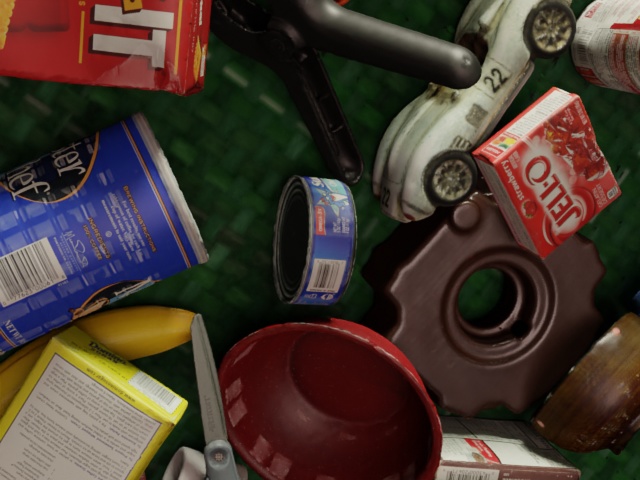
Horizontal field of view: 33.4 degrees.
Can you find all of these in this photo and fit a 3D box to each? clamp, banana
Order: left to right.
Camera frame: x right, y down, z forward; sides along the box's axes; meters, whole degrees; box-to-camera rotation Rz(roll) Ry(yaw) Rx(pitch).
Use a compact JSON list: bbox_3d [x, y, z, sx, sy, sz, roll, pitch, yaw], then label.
[{"bbox_3d":[-0.175,0.094,0.715,0.198,0.037,0.069,-37,124,-3],"label":"banana"},{"bbox_3d":[-0.008,-0.131,0.656,0.210,0.165,0.036,45,57,-12],"label":"clamp"}]

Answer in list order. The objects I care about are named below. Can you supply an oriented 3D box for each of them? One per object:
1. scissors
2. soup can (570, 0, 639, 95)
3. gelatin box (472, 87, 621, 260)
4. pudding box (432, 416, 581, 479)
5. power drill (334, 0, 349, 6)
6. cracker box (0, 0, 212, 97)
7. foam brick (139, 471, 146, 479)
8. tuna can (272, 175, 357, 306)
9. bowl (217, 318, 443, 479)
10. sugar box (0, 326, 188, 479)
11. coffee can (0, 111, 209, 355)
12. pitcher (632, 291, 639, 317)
[{"bbox_3d":[-0.083,0.158,0.711,0.096,0.016,0.202,-24,101,-6],"label":"scissors"},{"bbox_3d":[0.223,-0.132,0.726,0.068,0.102,0.068,-4,105,-14],"label":"soup can"},{"bbox_3d":[0.150,-0.042,0.699,0.073,0.030,0.089,-38,122,-9],"label":"gelatin box"},{"bbox_3d":[0.119,0.162,0.782,0.113,0.090,0.039,8,101,-17],"label":"pudding box"},{"bbox_3d":[0.002,-0.250,0.635,0.185,0.057,0.187,-32,112,23],"label":"power drill"},{"bbox_3d":[-0.168,-0.174,0.598,0.213,0.072,0.164,7,103,2],"label":"cracker box"},{"bbox_3d":[-0.142,0.189,0.738,0.051,0.053,0.078,-12,107,-11],"label":"foam brick"},{"bbox_3d":[-0.005,0.001,0.708,0.033,0.086,0.086,4,103,-17],"label":"tuna can"},{"bbox_3d":[0.011,0.109,0.734,0.162,0.055,0.162,10,124,15],"label":"bowl"},{"bbox_3d":[-0.169,0.153,0.674,0.093,0.048,0.176,34,101,2],"label":"sugar box"},{"bbox_3d":[-0.153,-0.005,0.658,0.140,0.103,0.103,-25,109,-8],"label":"coffee can"},{"bbox_3d":[0.362,0.017,0.795,0.243,0.145,0.149,-40,83,1],"label":"pitcher"}]
